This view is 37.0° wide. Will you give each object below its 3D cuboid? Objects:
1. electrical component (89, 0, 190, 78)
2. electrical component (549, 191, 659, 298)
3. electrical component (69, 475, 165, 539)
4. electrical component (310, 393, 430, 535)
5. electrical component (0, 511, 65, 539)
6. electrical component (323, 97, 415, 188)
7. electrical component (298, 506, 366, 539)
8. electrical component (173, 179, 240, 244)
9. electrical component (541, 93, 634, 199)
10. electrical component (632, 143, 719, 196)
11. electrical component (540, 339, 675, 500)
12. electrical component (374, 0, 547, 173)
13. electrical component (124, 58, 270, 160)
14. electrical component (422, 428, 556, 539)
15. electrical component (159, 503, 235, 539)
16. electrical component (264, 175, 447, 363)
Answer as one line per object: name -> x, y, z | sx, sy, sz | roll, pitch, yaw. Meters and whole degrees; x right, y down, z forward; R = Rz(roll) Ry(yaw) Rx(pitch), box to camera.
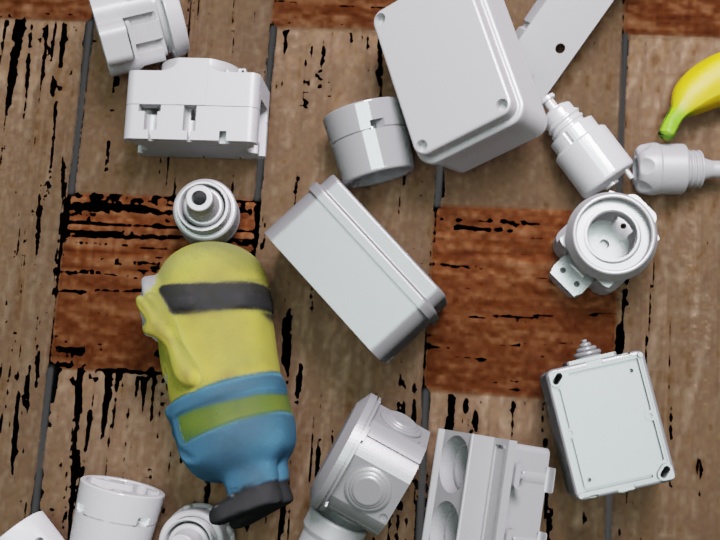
electrical component -> -0.151, -0.168, 0.737 | 0.057, 0.078, 0.058 | -16, 120, -11
electrical component -> 0.161, -0.018, 0.700 | 0.078, 0.057, 0.058 | -43, 81, -3
electrical component -> -0.159, 0.163, 0.697 | 0.055, 0.055, 0.047 | 13, 86, 5
electrical component -> 0.006, 0.123, 0.679 | 0.051, 0.080, 0.080 | 29, 85, 2
electrical component -> -0.215, 0.212, 0.697 | 0.079, 0.044, 0.077 | -40, 81, -2
electrical component -> 0.007, -0.084, 0.721 | 0.055, 0.055, 0.047 | -14, 84, 2
electrical component -> -0.023, 0.180, 0.693 | 0.040, 0.040, 0.046 | 26, 90, 7
electrical component -> -0.103, -0.040, 0.717 | 0.043, 0.062, 0.043 | 0, 79, -1
electrical component -> 0.148, -0.084, 0.719 | 0.040, 0.040, 0.078 | -35, 81, -2
electrical component -> 0.214, -0.067, 0.715 | 0.061, 0.035, 0.035 | 0, 82, 2
electrical component -> 0.153, 0.092, 0.682 | 0.062, 0.061, 0.096 | -13, 81, 2
electrical component -> 0.064, -0.130, 0.704 | 0.078, 0.057, 0.113 | -25, 72, 26
electrical component -> -0.110, -0.109, 0.734 | 0.089, 0.050, 0.055 | 2, 82, 5
electrical component -> 0.077, 0.165, 0.672 | 0.063, 0.079, 0.121 | 13, 82, -23
electrical component -> -0.108, 0.175, 0.687 | 0.048, 0.062, 0.048 | -1, 82, 4
electrical component -> 0.000, 0.000, 0.697 | 0.057, 0.078, 0.113 | -43, 81, 0
